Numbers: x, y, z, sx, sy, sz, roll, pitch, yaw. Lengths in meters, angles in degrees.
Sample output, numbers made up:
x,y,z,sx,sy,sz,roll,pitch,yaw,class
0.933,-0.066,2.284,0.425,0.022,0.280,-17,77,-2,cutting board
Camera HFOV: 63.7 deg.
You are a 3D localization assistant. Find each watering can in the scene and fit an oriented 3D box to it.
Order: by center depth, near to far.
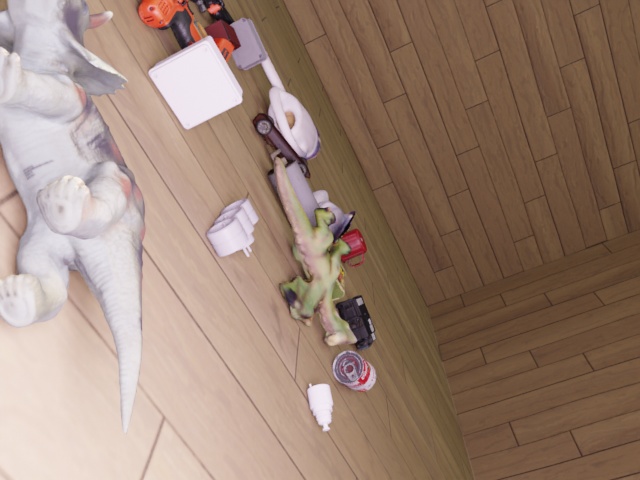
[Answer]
x,y,z,sx,sy,sz,roll,pitch,yaw,class
-0.090,-0.363,1.453,0.103,0.354,0.221,-22,-24,12,watering can

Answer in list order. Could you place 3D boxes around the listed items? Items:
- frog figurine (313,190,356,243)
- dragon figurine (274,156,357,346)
x,y,z,sx,sy,sz,roll,pitch,yaw,class
0.004,-0.070,1.398,0.160,0.123,0.136,34,-6,10,frog figurine
-0.025,0.052,1.043,0.121,0.404,0.248,-20,28,20,dragon figurine
